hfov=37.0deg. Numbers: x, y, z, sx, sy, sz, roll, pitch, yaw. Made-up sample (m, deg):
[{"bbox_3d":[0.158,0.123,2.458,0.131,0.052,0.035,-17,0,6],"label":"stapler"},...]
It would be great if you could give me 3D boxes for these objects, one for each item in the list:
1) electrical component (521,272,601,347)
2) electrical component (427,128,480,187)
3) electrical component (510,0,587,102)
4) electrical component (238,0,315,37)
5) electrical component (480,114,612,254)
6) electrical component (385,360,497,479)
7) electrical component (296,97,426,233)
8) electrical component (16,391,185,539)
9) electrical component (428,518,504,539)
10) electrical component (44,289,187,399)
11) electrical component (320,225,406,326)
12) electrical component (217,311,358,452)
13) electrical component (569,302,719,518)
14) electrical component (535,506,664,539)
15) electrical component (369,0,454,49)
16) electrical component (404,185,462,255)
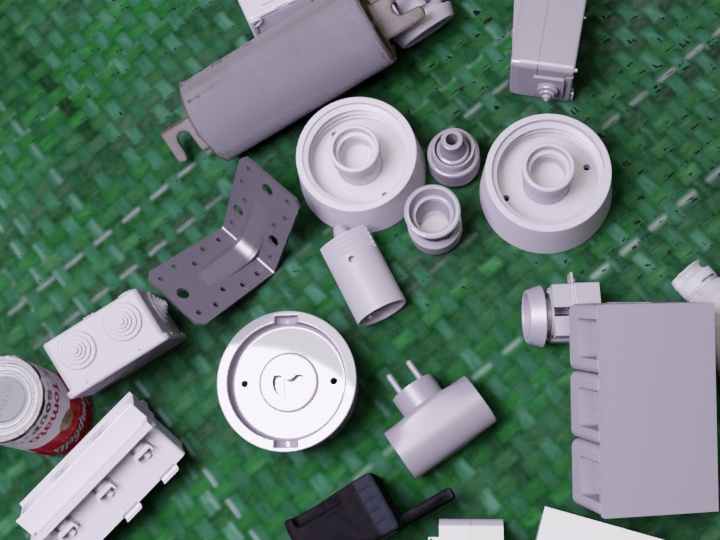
[{"bbox_3d":[0.157,0.036,0.841,0.055,0.048,0.066,-2,75,-1],"label":"electrical component"},{"bbox_3d":[0.076,-0.095,0.875,0.043,0.062,0.043,-2,75,7],"label":"electrical component"},{"bbox_3d":[0.152,-0.185,0.889,0.061,0.061,0.096,10,77,10],"label":"electrical component"},{"bbox_3d":[-0.071,-0.230,0.910,0.062,0.096,0.061,-25,74,0],"label":"electrical component"},{"bbox_3d":[0.150,-0.073,0.861,0.108,0.060,0.108,-2,75,7],"label":"electrical component"},{"bbox_3d":[0.052,0.107,0.836,0.077,0.043,0.079,-35,74,-3],"label":"electrical component"},{"bbox_3d":[-0.001,-0.090,0.884,0.108,0.060,0.108,-2,75,7],"label":"electrical component"},{"bbox_3d":[-0.199,0.164,0.839,0.121,0.079,0.063,-46,104,-5],"label":"electrical component"},{"bbox_3d":[0.079,0.230,0.797,0.056,0.050,0.089,-1,76,7],"label":"electrical component"},{"bbox_3d":[-0.193,0.057,0.852,0.100,0.099,0.048,-32,87,-2],"label":"electrical component"},{"bbox_3d":[0.000,0.000,0.870,0.043,0.043,0.081,-27,74,0],"label":"electrical component"},{"bbox_3d":[-0.052,0.091,0.844,0.108,0.060,0.108,-2,76,7],"label":"electrical component"},{"bbox_3d":[0.205,0.099,0.788,0.089,0.062,0.150,-1,89,-12],"label":"electrical component"},{"bbox_3d":[0.161,0.276,0.770,0.105,0.060,0.186,14,78,11],"label":"electrical component"},{"bbox_3d":[0.043,-0.225,0.910,0.058,0.078,0.057,-35,93,-42],"label":"electrical component"},{"bbox_3d":[0.060,-0.039,0.866,0.045,0.055,0.045,-2,75,7],"label":"electrical component"}]
